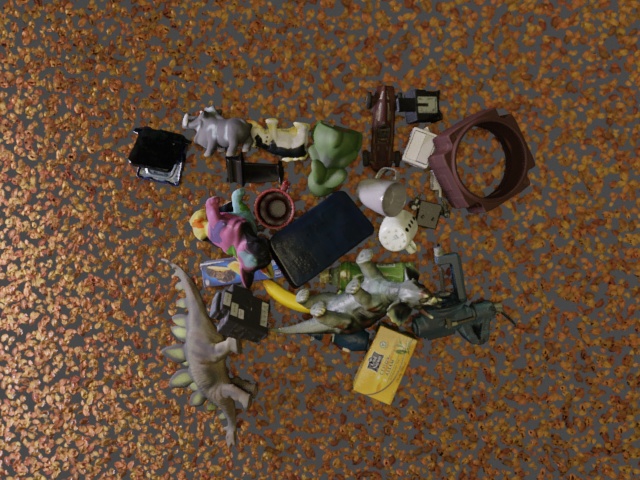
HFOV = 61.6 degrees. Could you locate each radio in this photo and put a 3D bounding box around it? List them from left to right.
[{"bbox_3d":[-0.003,-0.004,1.233,0.229,0.073,0.131,-36,90,-15],"label":"radio"}]

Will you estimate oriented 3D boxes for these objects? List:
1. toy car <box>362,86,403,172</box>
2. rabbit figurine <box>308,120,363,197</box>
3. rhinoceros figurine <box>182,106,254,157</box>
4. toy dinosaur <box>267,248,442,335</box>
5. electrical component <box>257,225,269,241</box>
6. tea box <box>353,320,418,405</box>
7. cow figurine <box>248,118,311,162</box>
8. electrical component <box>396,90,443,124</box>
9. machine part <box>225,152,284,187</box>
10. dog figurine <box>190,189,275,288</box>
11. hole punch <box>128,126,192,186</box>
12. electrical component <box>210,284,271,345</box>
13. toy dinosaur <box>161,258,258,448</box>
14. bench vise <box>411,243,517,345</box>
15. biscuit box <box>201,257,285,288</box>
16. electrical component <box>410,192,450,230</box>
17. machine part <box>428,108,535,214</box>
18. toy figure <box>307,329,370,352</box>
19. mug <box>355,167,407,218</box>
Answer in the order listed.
[{"bbox_3d":[0.147,-0.259,1.253,0.089,0.053,0.202,4,95,6],"label":"toy car"},{"bbox_3d":[0.027,-0.171,1.228,0.121,0.159,0.170,15,109,-8],"label":"rabbit figurine"},{"bbox_3d":[-0.240,-0.250,1.235,0.191,0.073,0.112,15,119,32],"label":"rhinoceros figurine"},{"bbox_3d":[0.082,0.152,1.205,0.405,0.131,0.192,-30,124,33],"label":"toy dinosaur"},{"bbox_3d":[-0.173,0.000,1.298,0.094,0.021,0.063,-18,92,5],"label":"electrical component"},{"bbox_3d":[0.154,0.289,1.276,0.098,0.068,0.169,21,95,1],"label":"tea box"},{"bbox_3d":[-0.109,-0.235,1.262,0.167,0.068,0.098,5,101,4],"label":"cow figurine"},{"bbox_3d":[0.219,-0.302,1.226,0.119,0.048,0.074,-10,95,-21],"label":"electrical component"},{"bbox_3d":[-0.154,-0.163,1.270,0.139,0.039,0.084,4,124,-3],"label":"machine part"},{"bbox_3d":[-0.191,0.009,1.214,0.191,0.108,0.219,-36,76,45],"label":"dog figurine"},{"bbox_3d":[-0.379,-0.196,1.275,0.142,0.092,0.116,12,65,5],"label":"hole punch"},{"bbox_3d":[-0.185,0.169,1.242,0.134,0.115,0.058,26,125,-20],"label":"electrical component"},{"bbox_3d":[-0.271,0.263,1.281,0.199,0.105,0.471,-11,88,7],"label":"toy dinosaur"},{"bbox_3d":[0.312,0.127,1.233,0.224,0.129,0.240,-10,100,5],"label":"bench vise"},{"bbox_3d":[-0.177,0.068,1.282,0.203,0.063,0.059,-8,95,3],"label":"biscuit box"},{"bbox_3d":[0.253,-0.066,1.261,0.102,0.045,0.078,19,93,2],"label":"electrical component"},{"bbox_3d":[0.362,-0.175,1.200,0.201,0.087,0.201,-31,100,-11],"label":"machine part"},{"bbox_3d":[0.040,0.228,1.283,0.155,0.064,0.057,11,134,7],"label":"toy figure"},{"bbox_3d":[0.136,-0.115,1.233,0.107,0.080,0.109,19,98,45],"label":"mug"}]
